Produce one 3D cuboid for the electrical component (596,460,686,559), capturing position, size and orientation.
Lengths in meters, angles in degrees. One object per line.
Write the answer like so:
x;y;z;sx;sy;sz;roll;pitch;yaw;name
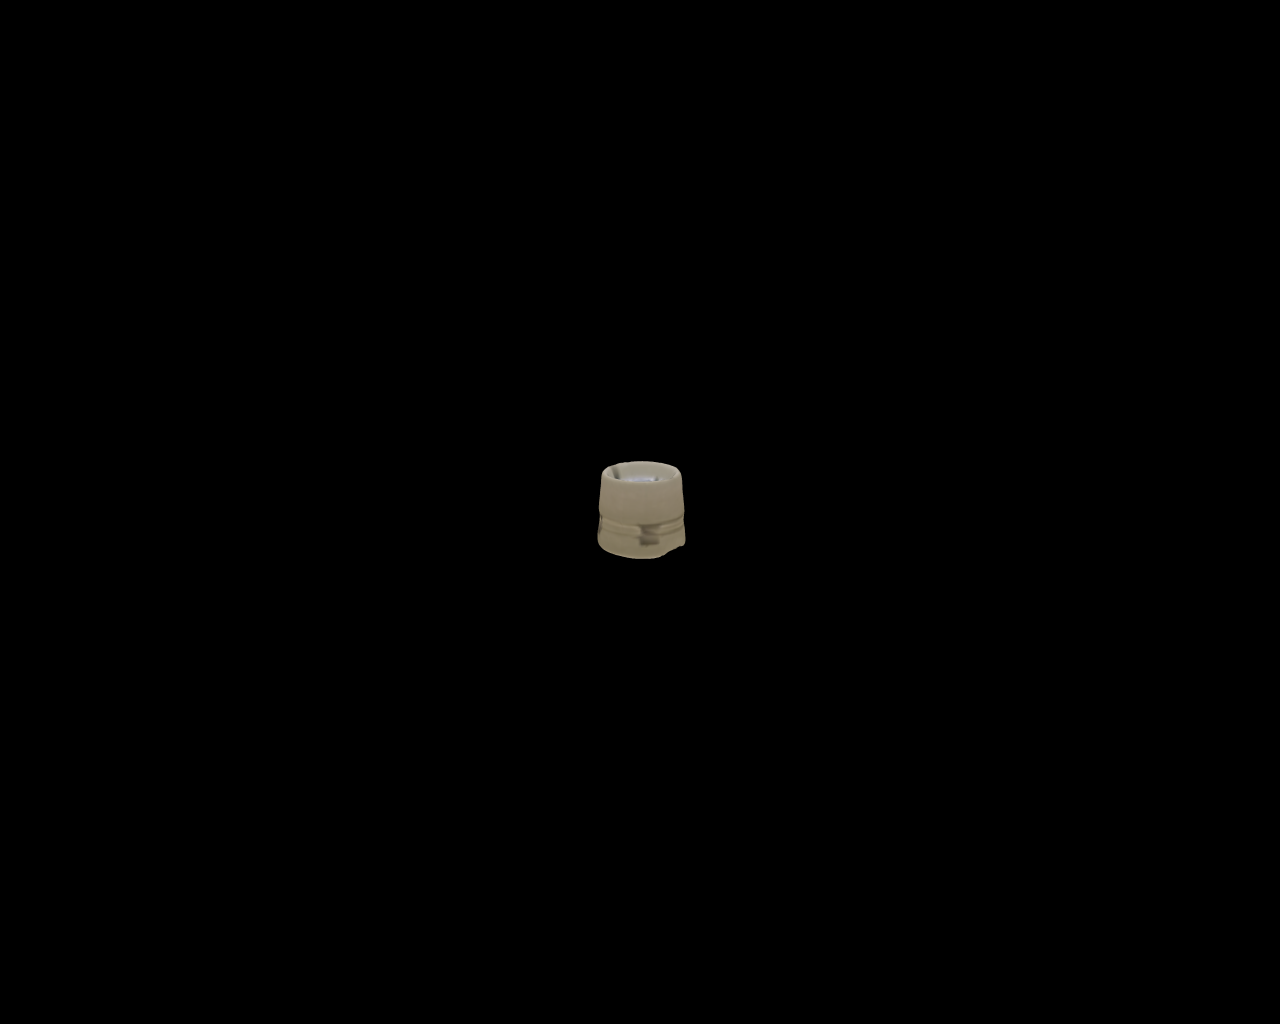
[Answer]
0.001;-0.003;0.650;0.055;0.047;0.055;0;18;0;electrical component
